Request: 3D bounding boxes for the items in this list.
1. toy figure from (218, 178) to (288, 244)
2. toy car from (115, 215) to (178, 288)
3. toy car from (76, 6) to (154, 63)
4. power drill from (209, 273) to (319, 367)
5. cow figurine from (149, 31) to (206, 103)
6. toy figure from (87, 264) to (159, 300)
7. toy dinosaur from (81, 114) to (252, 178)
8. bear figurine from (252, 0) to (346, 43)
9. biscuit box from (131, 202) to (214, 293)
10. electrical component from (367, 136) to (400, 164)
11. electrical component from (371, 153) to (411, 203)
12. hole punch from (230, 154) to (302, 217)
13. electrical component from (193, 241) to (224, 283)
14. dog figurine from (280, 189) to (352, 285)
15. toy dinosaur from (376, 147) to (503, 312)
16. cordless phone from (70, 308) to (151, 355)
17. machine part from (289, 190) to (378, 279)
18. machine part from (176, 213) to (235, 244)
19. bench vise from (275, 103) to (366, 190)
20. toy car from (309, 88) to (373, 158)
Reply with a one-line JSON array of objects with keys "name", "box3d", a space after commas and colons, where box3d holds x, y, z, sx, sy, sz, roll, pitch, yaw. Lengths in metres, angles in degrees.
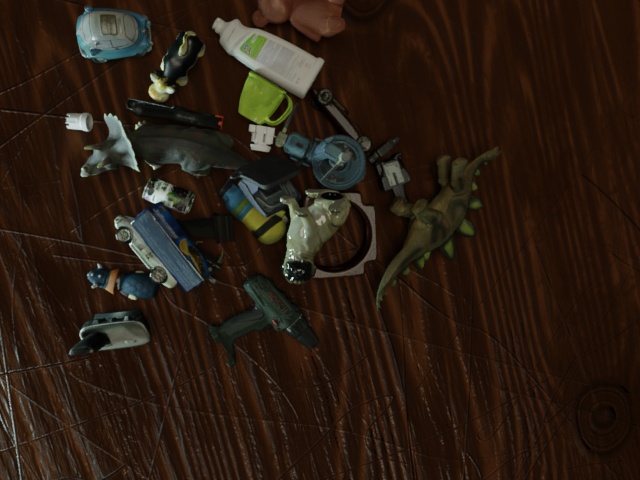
[{"name": "toy figure", "box3d": [-0.155, -0.065, 1.237, 0.180, 0.082, 0.089, 37, 87, -12]}, {"name": "toy car", "box3d": [-0.390, 0.024, 1.219, 0.056, 0.073, 0.201, -37, 100, 2]}, {"name": "toy car", "box3d": [-0.445, -0.441, 1.145, 0.162, 0.103, 0.109, -3, 98, -5]}, {"name": "power drill", "box3d": [-0.141, 0.212, 1.272, 0.207, 0.086, 0.232, -33, 98, 1]}, {"name": "cow figurine", "box3d": [-0.316, -0.375, 1.172, 0.068, 0.098, 0.167, 31, 92, -16]}, {"name": "toy figure", "box3d": [-0.450, 0.099, 1.228, 0.154, 0.064, 0.057, 11, 130, -5]}, {"name": "toy dinosaur", "box3d": [-0.298, -0.194, 1.148, 0.405, 0.192, 0.131, 1, 99, -7]}, {"name": "bear figurine", "box3d": [-0.045, -0.515, 1.179, 0.196, 0.132, 0.120, 11, 90, -15]}, {"name": "biscuit box", "box3d": [-0.326, 0.015, 1.193, 0.063, 0.059, 0.202, -33, 98, 25]}, {"name": "electrical component", "box3d": [0.145, -0.211, 1.267, 0.094, 0.063, 0.021, -41, 100, -10]}, {"name": "electrical component", "box3d": [0.179, -0.144, 1.288, 0.075, 0.048, 0.119, -24, 100, -4]}, {"name": "hole punch", "box3d": [-0.110, -0.122, 1.190, 0.142, 0.116, 0.092, -32, 137, -28]}, {"name": "electrical component", "box3d": [-0.274, 0.048, 1.255, 0.102, 0.045, 0.078, 26, 121, -7]}, {"name": "dog figurine", "box3d": [-0.006, -0.005, 1.183, 0.172, 0.121, 0.190, -9, 119, -16]}, {"name": "toy dinosaur", "box3d": [0.264, -0.035, 1.260, 0.471, 0.105, 0.198, -45, 121, 0]}, {"name": "cordless phone", "box3d": [-0.458, 0.213, 1.177, 0.147, 0.184, 0.088, -5, 93, -7]}, {"name": "machine part", "box3d": [0.030, -0.014, 1.266, 0.201, 0.087, 0.200, -4, 97, -6]}, {"name": "machine part", "box3d": [-0.267, -0.027, 1.232, 0.139, 0.039, 0.084, 3, 123, 2]}, {"name": "bench vise", "box3d": [0.012, -0.187, 1.164, 0.223, 0.241, 0.129, 35, 90, -11]}, {"name": "toy car", "box3d": [0.051, -0.274, 1.237, 0.053, 0.089, 0.202, -40, 98, -2]}]
